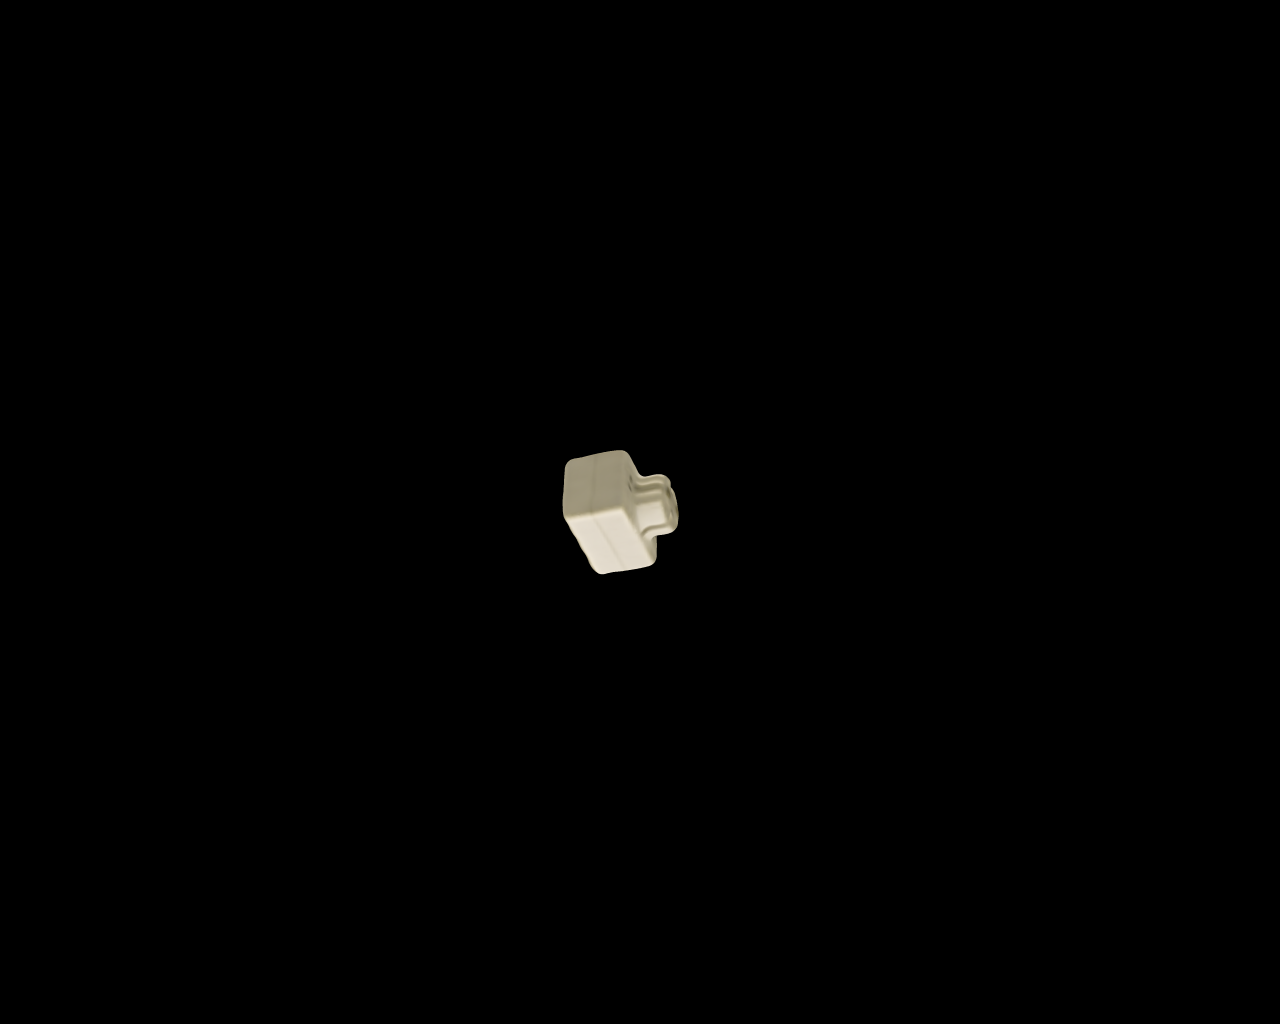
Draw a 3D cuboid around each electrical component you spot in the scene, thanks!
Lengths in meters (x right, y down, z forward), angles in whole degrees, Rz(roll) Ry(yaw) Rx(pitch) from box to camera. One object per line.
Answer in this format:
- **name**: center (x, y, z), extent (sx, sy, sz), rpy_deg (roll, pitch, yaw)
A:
- **electrical component**: center (0.001, -0.003, 0.650), extent (0.077, 0.047, 0.065), rpy_deg (-11, -39, 14)
